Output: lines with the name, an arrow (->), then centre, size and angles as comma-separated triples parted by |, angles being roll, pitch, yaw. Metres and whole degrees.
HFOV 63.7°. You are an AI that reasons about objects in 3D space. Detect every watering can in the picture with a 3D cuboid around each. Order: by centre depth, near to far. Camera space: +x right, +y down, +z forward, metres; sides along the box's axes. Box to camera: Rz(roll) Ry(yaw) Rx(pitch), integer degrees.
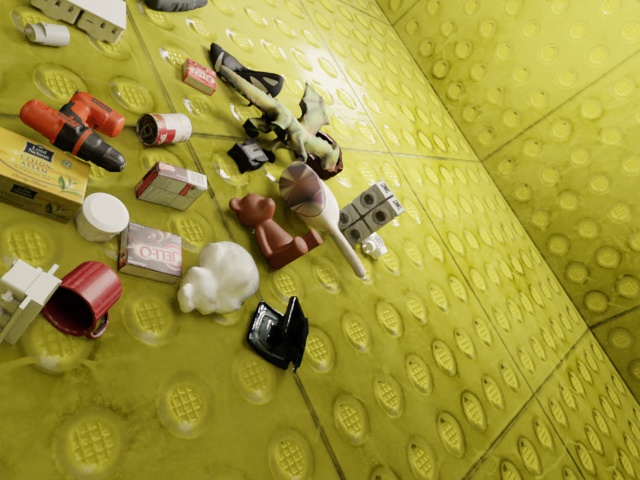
watering can -> 0.004, -0.066, 1.304 | 0.353, 0.104, 0.222 | 57, 6, 22

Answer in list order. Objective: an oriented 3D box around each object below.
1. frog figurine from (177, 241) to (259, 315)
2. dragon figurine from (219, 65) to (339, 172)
frog figurine -> -0.194, 0.072, 0.966 | 0.160, 0.122, 0.138 | -3, 80, -64
dragon figurine -> -0.079, -0.345, 1.413 | 0.406, 0.121, 0.247 | 56, 49, -17
